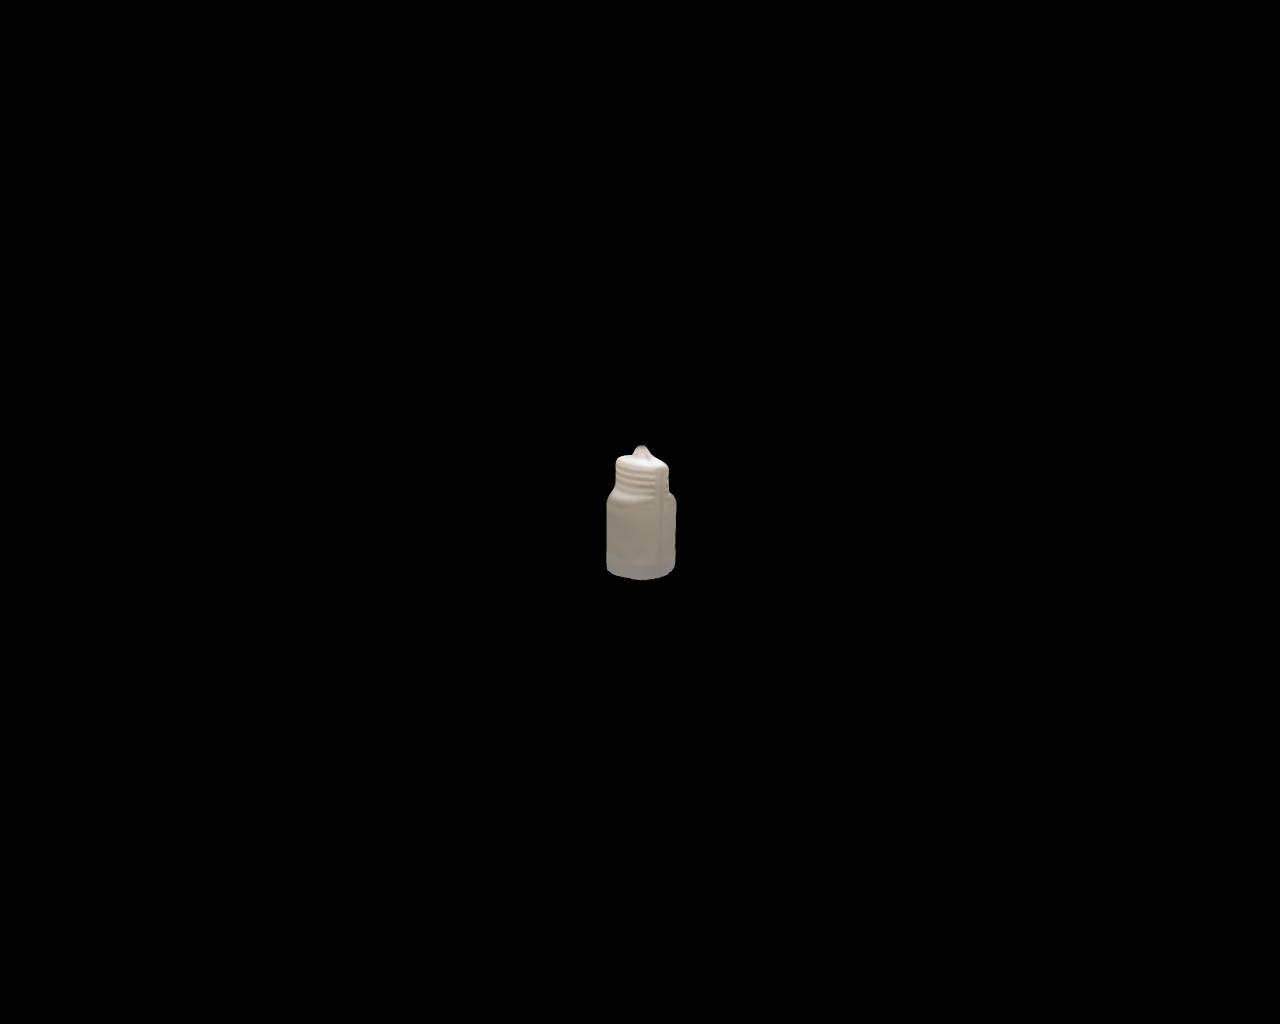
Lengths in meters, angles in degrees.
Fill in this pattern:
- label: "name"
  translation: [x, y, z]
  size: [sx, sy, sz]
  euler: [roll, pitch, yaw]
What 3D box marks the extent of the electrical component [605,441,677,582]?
- label: "electrical component"
  translation: [0.001, -0.003, 0.650]
  size: [0.043, 0.080, 0.043]
  euler: [0, 15, 0]
